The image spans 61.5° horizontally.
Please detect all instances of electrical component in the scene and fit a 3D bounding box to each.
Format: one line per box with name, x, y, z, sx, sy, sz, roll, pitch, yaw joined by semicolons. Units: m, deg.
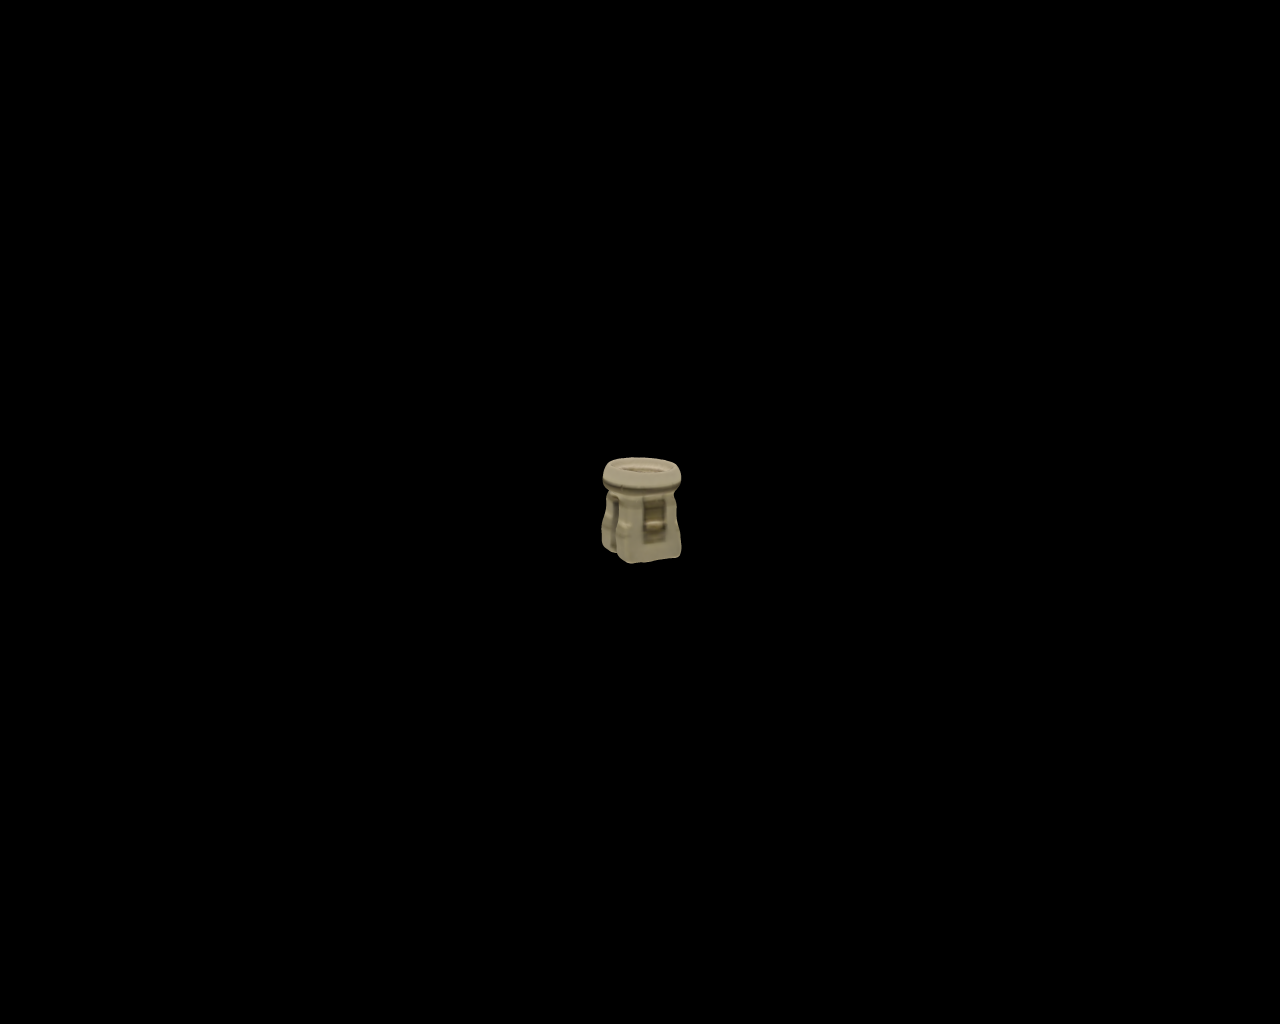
electrical component;0.001;-0.003;0.650;0.048;0.055;0.066;-6;15;-23
